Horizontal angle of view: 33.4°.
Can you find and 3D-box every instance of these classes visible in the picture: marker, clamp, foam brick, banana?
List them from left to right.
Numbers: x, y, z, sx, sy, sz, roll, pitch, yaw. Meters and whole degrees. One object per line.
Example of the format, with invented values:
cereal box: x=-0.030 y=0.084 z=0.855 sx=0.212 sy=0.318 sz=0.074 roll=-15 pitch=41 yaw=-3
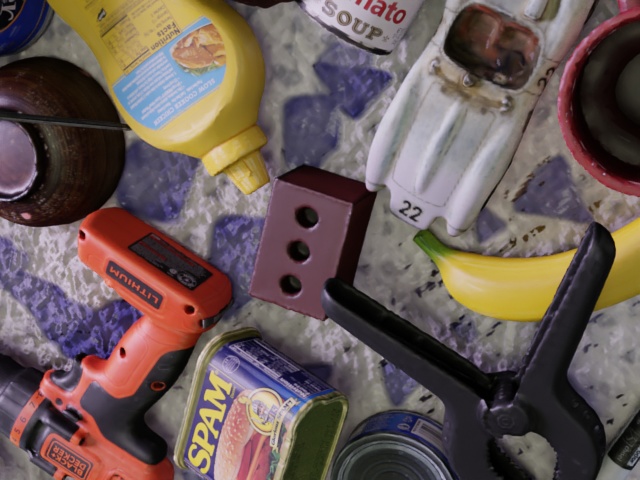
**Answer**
foam brick: x=-0.004 y=0.001 z=0.642 sx=0.053 sy=0.051 sz=0.078 roll=18 pitch=-70 yaw=14
clamp: x=0.097 y=0.090 z=0.615 sx=0.165 sy=0.036 sz=0.210 roll=-6 pitch=-62 yaw=20
banana: x=0.150 y=0.007 z=0.597 sx=0.198 sy=0.037 sz=0.069 roll=-15 pitch=-78 yaw=22
marker: x=0.197 y=0.093 z=0.614 sx=0.020 sy=0.020 sz=0.121 roll=29 pitch=-67 yaw=3

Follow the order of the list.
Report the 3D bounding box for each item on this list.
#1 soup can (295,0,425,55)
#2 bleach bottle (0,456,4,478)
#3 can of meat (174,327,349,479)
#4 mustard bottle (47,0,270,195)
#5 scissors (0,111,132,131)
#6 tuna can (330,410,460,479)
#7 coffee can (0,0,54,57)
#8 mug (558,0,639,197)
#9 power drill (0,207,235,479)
soup can: x=0.038 y=-0.160 z=0.574 sx=0.068 sy=0.068 sz=0.102 roll=34 pitch=-66 yaw=1
bleach bottle: x=-0.334 y=0.098 z=0.737 sx=0.103 sy=0.068 sz=0.250 roll=-23 pitch=-65 yaw=22
can of meat: x=-0.037 y=0.120 z=0.670 sx=0.084 sy=0.057 sz=0.102 roll=30 pitch=-66 yaw=33
mustard bottle: x=-0.088 y=-0.112 z=0.636 sx=0.096 sy=0.058 sz=0.191 roll=-31 pitch=-87 yaw=25
scissors: x=-0.208 y=-0.073 z=0.595 sx=0.201 sy=0.096 sz=0.016 roll=4 pitch=-86 yaw=-8
tuna can: x=0.050 y=0.154 z=0.676 sx=0.086 sy=0.033 sz=0.086 roll=5 pitch=-73 yaw=18
coffee can: x=-0.237 y=-0.153 z=0.633 sx=0.103 sy=0.140 sz=0.103 roll=5 pitch=-73 yaw=18
mug: x=0.168 y=-0.086 z=0.540 sx=0.093 sy=0.081 sz=0.117 roll=-16 pitch=-81 yaw=23
power drill: x=-0.154 y=0.074 z=0.715 sx=0.184 sy=0.057 sz=0.188 roll=31 pitch=-65 yaw=5
